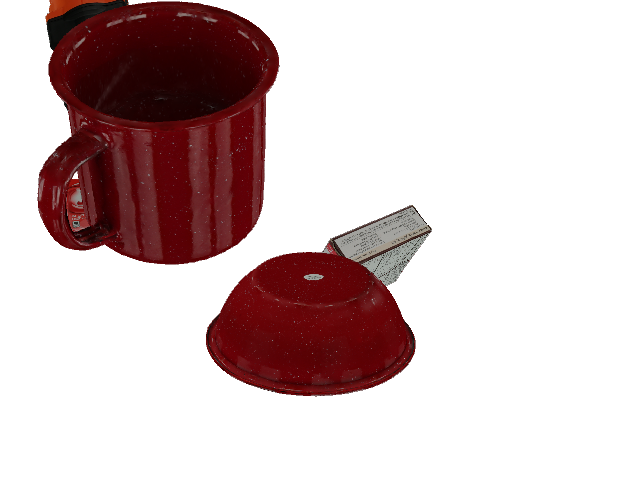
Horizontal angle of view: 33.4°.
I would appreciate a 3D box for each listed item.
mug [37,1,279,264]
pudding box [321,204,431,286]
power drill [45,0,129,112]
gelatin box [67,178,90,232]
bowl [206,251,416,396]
[{"bbox_3d":[-0.072,-0.037,0.453,0.093,0.081,0.117,26,48,23],"label":"mug"},{"bbox_3d":[0.043,0.020,1.029,0.113,0.039,0.090,-25,-24,-38],"label":"pudding box"},{"bbox_3d":[-0.124,-0.073,0.696,0.057,0.184,0.187,-14,-34,-3],"label":"power drill"},{"bbox_3d":[-0.217,-0.032,1.101,0.089,0.073,0.030,-4,-41,-12],"label":"gelatin box"},{"bbox_3d":[-0.006,0.052,0.809,0.162,0.055,0.162,2,24,-1],"label":"bowl"}]
